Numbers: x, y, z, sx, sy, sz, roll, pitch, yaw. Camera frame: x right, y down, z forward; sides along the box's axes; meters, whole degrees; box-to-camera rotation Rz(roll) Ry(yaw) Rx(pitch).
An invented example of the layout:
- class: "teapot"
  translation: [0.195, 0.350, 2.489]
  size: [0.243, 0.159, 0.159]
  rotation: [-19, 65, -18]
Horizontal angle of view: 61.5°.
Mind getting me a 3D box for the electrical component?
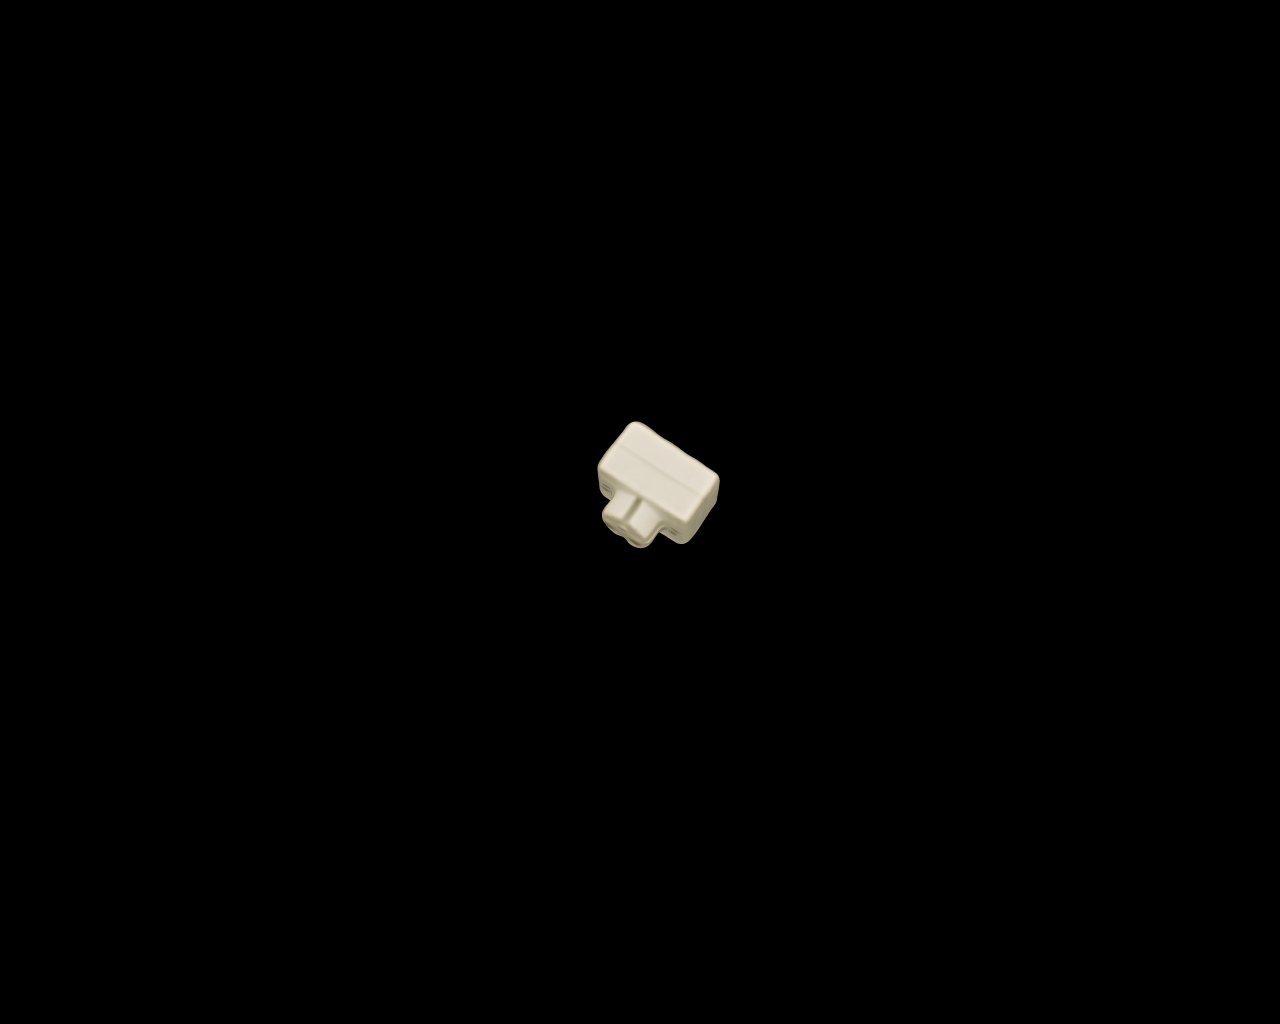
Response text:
- class: "electrical component"
  translation: [0.001, -0.003, 0.650]
  size: [0.066, 0.077, 0.047]
  rotation: [33, -16, 11]
